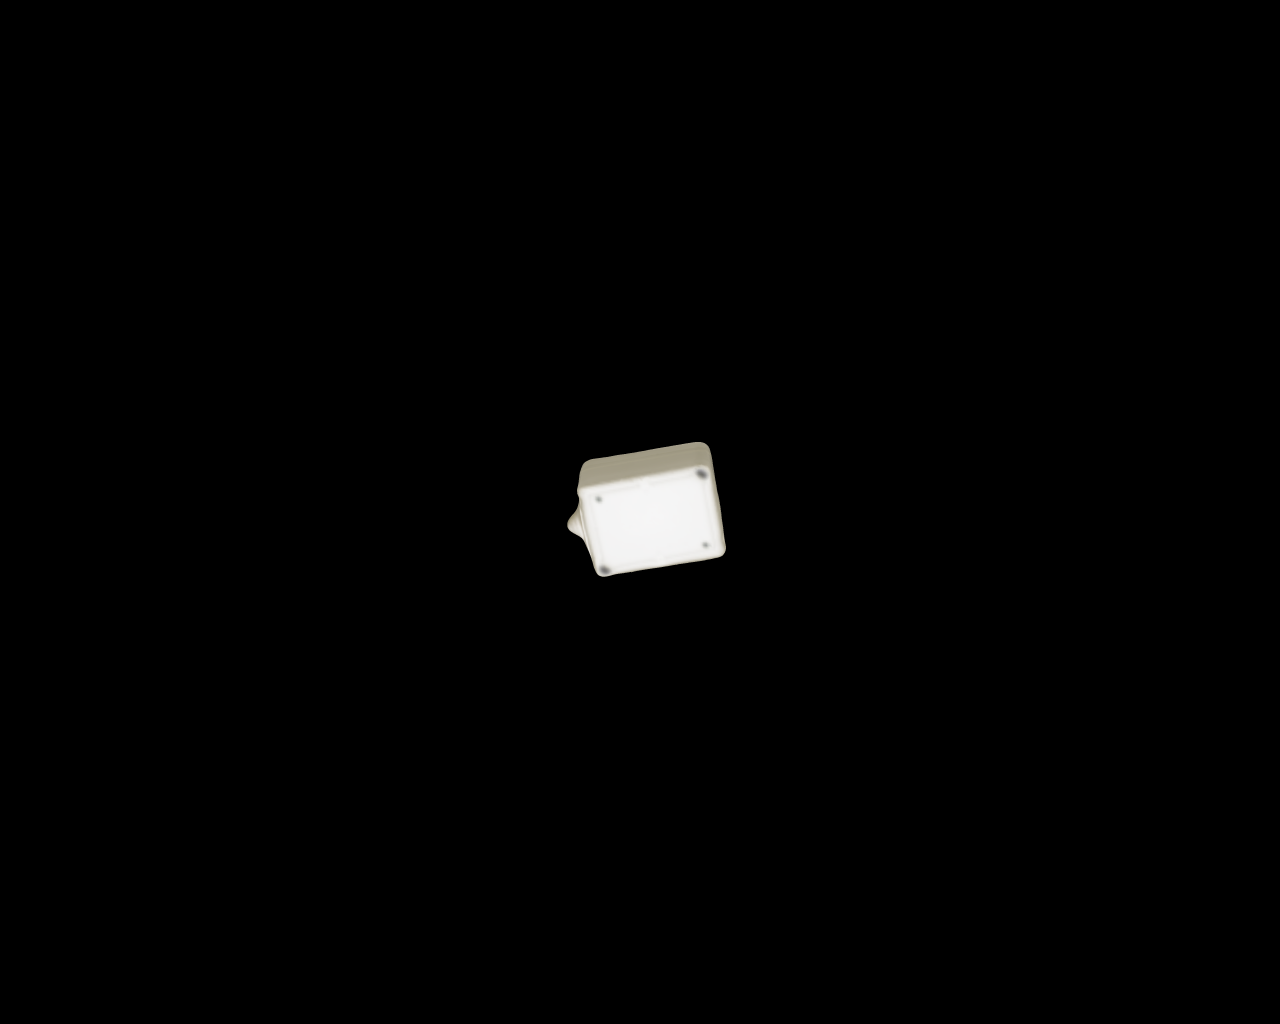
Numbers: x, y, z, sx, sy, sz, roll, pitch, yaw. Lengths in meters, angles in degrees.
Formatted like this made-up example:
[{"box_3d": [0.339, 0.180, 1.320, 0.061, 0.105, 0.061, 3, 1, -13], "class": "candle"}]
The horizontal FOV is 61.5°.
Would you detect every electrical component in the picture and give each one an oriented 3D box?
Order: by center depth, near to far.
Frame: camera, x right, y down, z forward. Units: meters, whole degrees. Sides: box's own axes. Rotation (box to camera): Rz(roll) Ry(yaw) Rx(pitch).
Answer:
[{"box_3d": [0.001, -0.003, 0.650, 0.096, 0.061, 0.061, -10, 20, 3], "class": "electrical component"}]
